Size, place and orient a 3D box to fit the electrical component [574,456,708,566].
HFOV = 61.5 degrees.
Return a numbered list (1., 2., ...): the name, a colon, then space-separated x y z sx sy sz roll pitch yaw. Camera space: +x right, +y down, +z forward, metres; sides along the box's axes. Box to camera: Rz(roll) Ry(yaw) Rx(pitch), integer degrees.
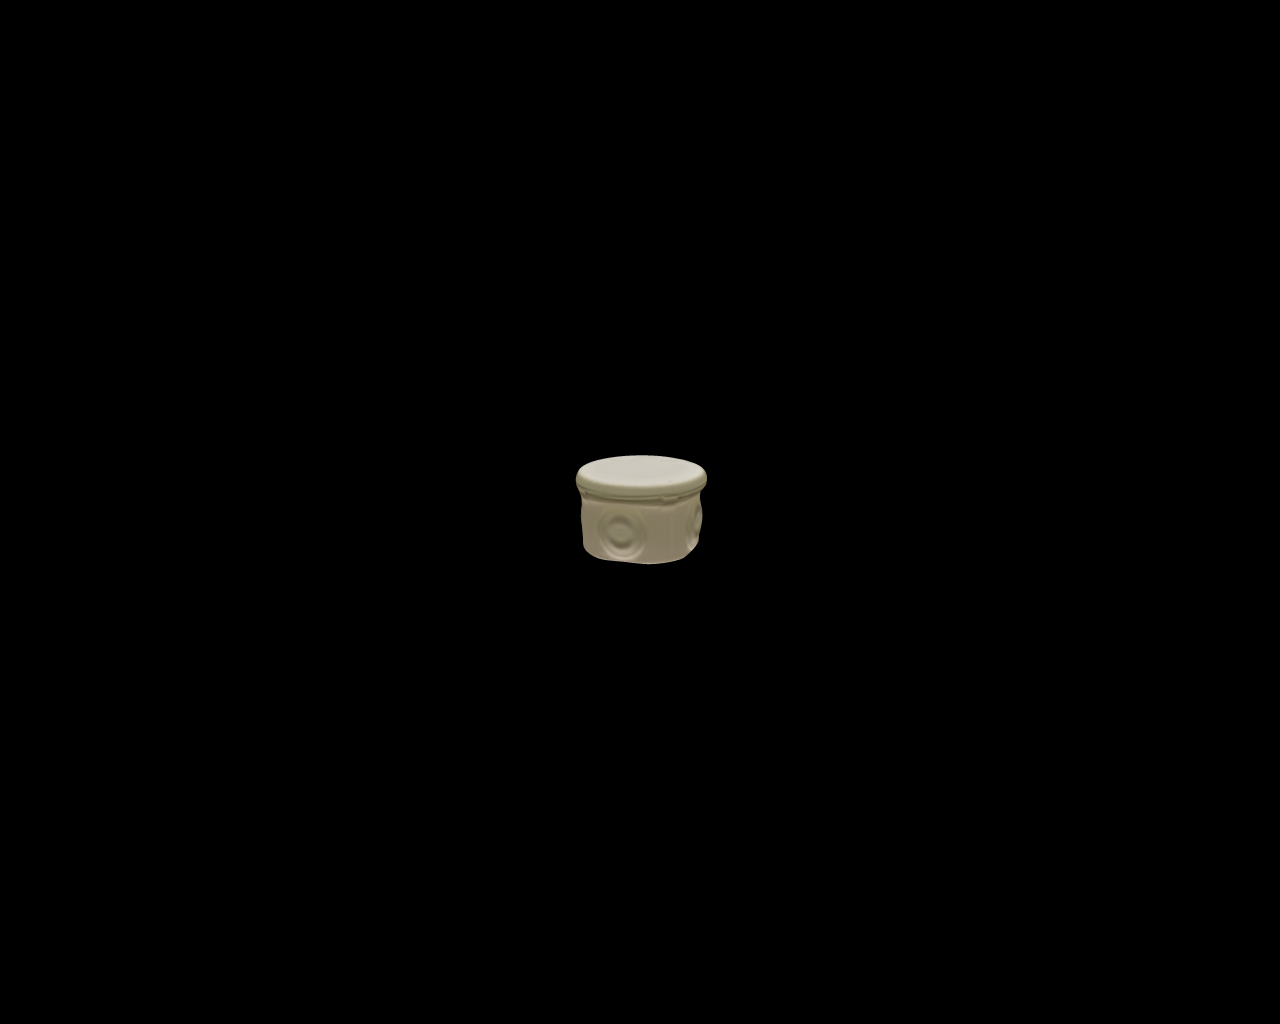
1. electrical component: 0.001 -0.003 0.650 0.080 0.051 0.080 0 16 0
